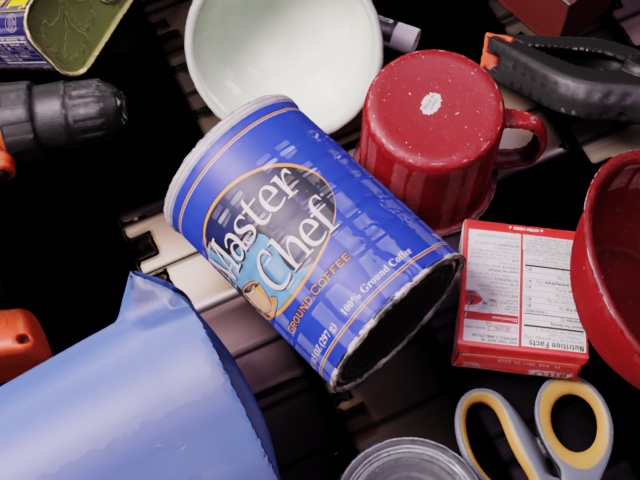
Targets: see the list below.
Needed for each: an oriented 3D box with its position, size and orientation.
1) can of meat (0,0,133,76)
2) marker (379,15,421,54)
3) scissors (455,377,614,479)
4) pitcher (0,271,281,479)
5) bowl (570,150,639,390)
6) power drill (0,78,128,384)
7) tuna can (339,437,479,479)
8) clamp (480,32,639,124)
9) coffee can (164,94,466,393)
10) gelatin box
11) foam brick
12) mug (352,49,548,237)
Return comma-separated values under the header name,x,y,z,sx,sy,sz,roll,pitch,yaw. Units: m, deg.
name,x,y,z,sx,sy,sz,roll,pitch,yaw
can of meat,-0.173,-0.154,0.681,0.084,0.057,0.102,7,61,39
marker,0.008,-0.152,0.714,0.121,0.020,0.020,22,68,10
scissors,0.151,0.157,0.577,0.096,0.016,0.202,-32,70,-13
pitcher,-0.138,0.142,0.536,0.242,0.145,0.149,-27,56,-7
bowl,0.193,0.032,0.590,0.161,0.055,0.162,15,56,-24
power drill,-0.200,-0.009,0.634,0.184,0.057,0.187,-10,64,1
tuna can,0.048,0.150,0.572,0.086,0.034,0.086,0,66,1
clamp,0.198,-0.087,0.642,0.210,0.036,0.164,13,30,11
coffee can,-0.004,0.001,0.601,0.102,0.103,0.140,-41,72,-16
gelatin box,0.116,0.034,0.618,0.073,0.030,0.089,6,56,4
foam brick,0.150,-0.177,0.705,0.053,0.051,0.078,-40,72,-15
mug,0.077,-0.059,0.637,0.117,0.081,0.093,2,66,1
